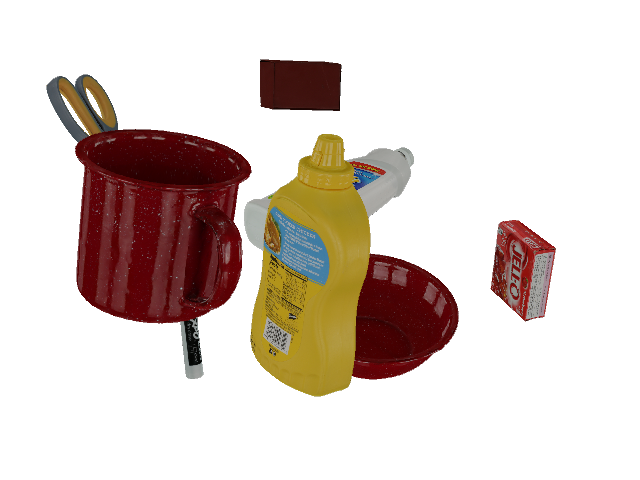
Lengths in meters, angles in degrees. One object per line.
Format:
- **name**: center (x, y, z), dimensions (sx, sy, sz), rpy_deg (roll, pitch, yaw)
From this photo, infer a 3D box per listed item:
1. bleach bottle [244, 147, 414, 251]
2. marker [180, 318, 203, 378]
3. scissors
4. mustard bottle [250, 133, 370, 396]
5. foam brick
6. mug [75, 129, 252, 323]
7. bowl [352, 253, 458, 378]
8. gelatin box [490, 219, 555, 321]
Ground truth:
- **bleach bottle**: center (0.025, -0.060, 1.355), dimensions (0.103, 0.068, 0.250), rpy_deg (25, 43, 34)
- **marker**: center (-0.137, 0.085, 1.111), dimensions (0.020, 0.121, 0.020), rpy_deg (-4, 16, 1)
- **scissors**: center (-0.183, -0.072, 0.986), dimensions (0.016, 0.201, 0.096), rpy_deg (-24, 27, 19)
- **mustard bottle**: center (-0.005, 0.013, 0.800), dimensions (0.058, 0.192, 0.096), rpy_deg (-10, 28, -35)
- **foam brick**: center (-0.022, -0.167, 1.148), dimensions (0.078, 0.051, 0.053), rpy_deg (-1, 12, -19)
- **mug**: center (-0.081, -0.003, 0.572), dimensions (0.093, 0.081, 0.117), rpy_deg (-11, 30, -43)
- **bowl**: center (0.047, 0.080, 1.009), dimensions (0.162, 0.055, 0.162), rpy_deg (4, 36, -3)
- **gelatin box**: center (0.221, 0.032, 1.175), dimensions (0.030, 0.089, 0.073), rpy_deg (-10, 30, -21)
